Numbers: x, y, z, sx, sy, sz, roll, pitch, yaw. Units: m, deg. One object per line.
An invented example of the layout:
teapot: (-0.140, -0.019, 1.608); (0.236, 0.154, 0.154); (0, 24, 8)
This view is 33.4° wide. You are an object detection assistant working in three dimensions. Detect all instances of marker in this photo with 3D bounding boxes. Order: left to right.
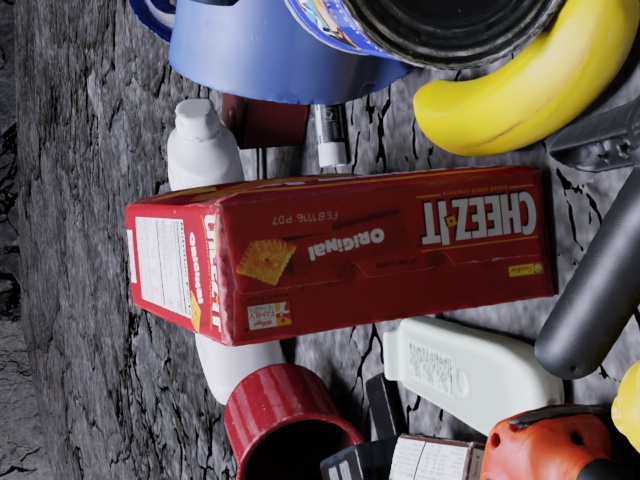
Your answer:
marker: (0.003, -0.110, 0.728); (0.020, 0.020, 0.121); (171, 93, -69)

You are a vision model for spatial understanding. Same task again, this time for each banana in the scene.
banana: (0.090, -0.073, 0.492); (0.198, 0.037, 0.069); (-33, 35, 64)

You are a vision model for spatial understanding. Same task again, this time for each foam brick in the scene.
foam brick: (-0.039, -0.113, 0.793); (0.053, 0.051, 0.078); (-121, 33, -50)

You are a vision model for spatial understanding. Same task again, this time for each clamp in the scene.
clamp: (0.126, -0.039, 0.381); (0.120, 0.039, 0.172); (-88, 22, -43)

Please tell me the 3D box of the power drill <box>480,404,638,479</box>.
power drill: (0.129, 0.165, 0.418); (0.188, 0.057, 0.184); (-139, 51, -58)

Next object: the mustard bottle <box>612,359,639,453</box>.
mustard bottle: (0.151, 0.045, 0.324); (0.192, 0.058, 0.096); (144, 125, -67)

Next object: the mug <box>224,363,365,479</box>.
mug: (-0.016, 0.150, 0.768); (0.117, 0.093, 0.081); (54, -179, -29)

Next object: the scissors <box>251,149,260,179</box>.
scissors: (-0.048, -0.113, 0.868); (0.096, 0.016, 0.202); (167, 97, -69)

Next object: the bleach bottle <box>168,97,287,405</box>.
bleach bottle: (-0.076, 0.008, 0.822); (0.103, 0.068, 0.251); (-119, 18, -47)

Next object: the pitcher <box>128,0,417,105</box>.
pitcher: (-0.020, -0.208, 0.599); (0.145, 0.149, 0.243); (-131, 44, -57)

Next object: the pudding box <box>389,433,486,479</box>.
pudding box: (0.064, 0.162, 0.564); (0.090, 0.039, 0.113); (163, 120, -68)

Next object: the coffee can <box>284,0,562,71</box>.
coffee can: (0.039, -0.131, 0.478); (0.140, 0.102, 0.103); (-131, 39, -73)

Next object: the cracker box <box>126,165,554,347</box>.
cracker box: (-0.004, 0.001, 0.572); (0.214, 0.164, 0.072); (-176, 79, -69)
